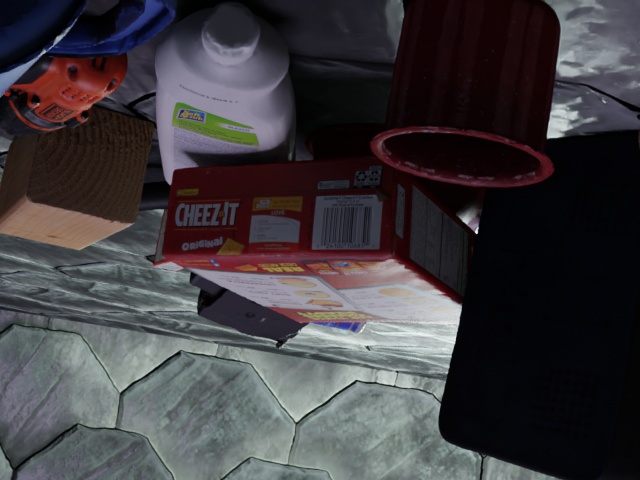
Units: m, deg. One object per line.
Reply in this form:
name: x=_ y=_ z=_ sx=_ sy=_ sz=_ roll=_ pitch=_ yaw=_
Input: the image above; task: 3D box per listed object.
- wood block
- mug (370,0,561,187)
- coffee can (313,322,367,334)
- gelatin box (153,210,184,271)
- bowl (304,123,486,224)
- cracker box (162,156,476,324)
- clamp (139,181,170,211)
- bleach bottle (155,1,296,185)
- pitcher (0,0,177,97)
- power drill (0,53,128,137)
wood block: x=-0.222 y=-0.052 z=0.935 sx=0.090 sy=0.090 sz=0.206 roll=14 pitch=168 yaw=-23
mug: x=0.086 y=-0.076 z=0.555 sx=0.093 sy=0.081 sz=0.117 roll=0 pitch=165 yaw=43
coffee can: x=-0.015 y=0.040 z=1.173 sx=0.140 sy=0.103 sz=0.103 roll=12 pitch=169 yaw=-7
gelatin box: x=-0.143 y=-0.008 z=1.125 sx=0.030 sy=0.073 sz=0.089 roll=15 pitch=167 yaw=-25
bowl: x=0.063 y=-0.039 z=0.832 sx=0.162 sy=0.055 sz=0.162 roll=9 pitch=169 yaw=2
cracker box: x=0.015 y=0.007 z=0.758 sx=0.164 sy=0.072 sz=0.213 roll=-1 pitch=165 yaw=25
clamp: x=-0.103 y=-0.044 z=0.985 sx=0.164 sy=0.036 sz=0.210 roll=4 pitch=170 yaw=-18
bleach bottle: x=-0.055 y=-0.086 z=0.688 sx=0.102 sy=0.068 sz=0.251 roll=10 pitch=167 yaw=-5
pitcher: x=-0.177 y=-0.114 z=0.500 sx=0.149 sy=0.145 sz=0.243 roll=53 pitch=161 yaw=-11
power drill: x=-0.239 y=-0.120 z=0.698 sx=0.187 sy=0.057 sz=0.185 roll=14 pitch=165 yaw=-31
